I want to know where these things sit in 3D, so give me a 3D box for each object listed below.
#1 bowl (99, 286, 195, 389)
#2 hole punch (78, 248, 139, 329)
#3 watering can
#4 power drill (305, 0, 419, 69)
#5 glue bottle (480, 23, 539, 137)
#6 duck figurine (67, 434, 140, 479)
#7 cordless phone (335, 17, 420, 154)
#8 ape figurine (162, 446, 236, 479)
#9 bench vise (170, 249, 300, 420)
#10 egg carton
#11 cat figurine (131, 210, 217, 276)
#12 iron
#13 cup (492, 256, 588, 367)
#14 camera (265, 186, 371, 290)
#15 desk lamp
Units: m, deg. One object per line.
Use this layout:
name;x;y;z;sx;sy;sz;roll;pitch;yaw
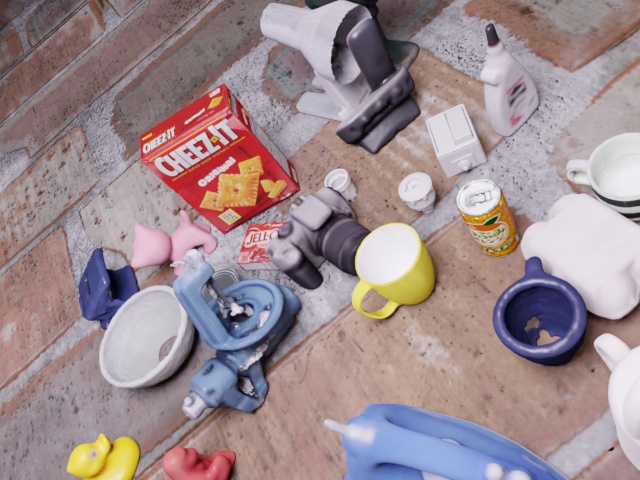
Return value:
bowl;-0.255;0.159;0.892;0.167;0.075;0.167;-16;52;22
hole punch;-0.390;0.086;1.016;0.101;0.091;0.108;-39;47;4
watering can;0.302;0.140;0.474;0.172;0.195;0.101;22;73;40
power drill;0.084;-0.378;0.956;0.228;0.209;0.076;21;72;40
glue bottle;0.247;-0.220;0.770;0.078;0.174;0.037;-50;47;-6
duck figurine;-0.319;0.323;0.812;0.077;0.086;0.105;24;74;40
cordless phone;0.065;-0.240;0.890;0.147;0.186;0.093;-46;47;-3
ape figurine;-0.163;0.291;0.732;0.077;0.092;0.076;16;69;38
bench vise;-0.120;0.121;0.734;0.121;0.220;0.207;-6;57;29
egg carton;0.305;0.016;0.643;0.107;0.070;0.150;-43;47;0
cat figurine;-0.259;0.003;0.972;0.128;0.118;0.067;-43;47;0
iron;0.130;0.223;0.561;0.257;0.142;0.119;3;61;33
cup;0.241;0.086;0.618;0.091;0.095;0.118;-12;54;26
camera;0.007;0.003;0.817;0.143;0.101;0.136;-49;47;-6
desk lamp;0.006;-0.299;0.948;0.202;0.214;0.118;20;72;40
